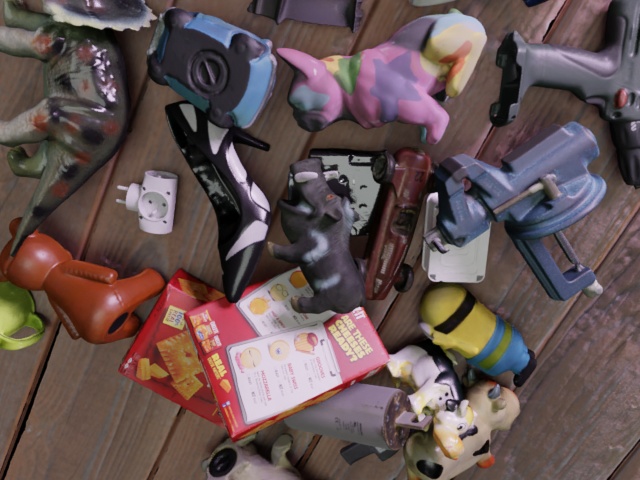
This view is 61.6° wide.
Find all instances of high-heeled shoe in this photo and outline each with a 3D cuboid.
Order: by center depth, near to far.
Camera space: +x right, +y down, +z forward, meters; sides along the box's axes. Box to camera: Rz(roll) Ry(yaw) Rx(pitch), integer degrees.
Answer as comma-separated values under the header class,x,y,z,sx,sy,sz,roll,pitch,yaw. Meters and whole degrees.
class,x,y,z,sx,sy,sz,roll,pitch,yaw
high-heeled shoe,-0.139,-0.054,0.666,0.145,0.086,0.248,15,70,-24

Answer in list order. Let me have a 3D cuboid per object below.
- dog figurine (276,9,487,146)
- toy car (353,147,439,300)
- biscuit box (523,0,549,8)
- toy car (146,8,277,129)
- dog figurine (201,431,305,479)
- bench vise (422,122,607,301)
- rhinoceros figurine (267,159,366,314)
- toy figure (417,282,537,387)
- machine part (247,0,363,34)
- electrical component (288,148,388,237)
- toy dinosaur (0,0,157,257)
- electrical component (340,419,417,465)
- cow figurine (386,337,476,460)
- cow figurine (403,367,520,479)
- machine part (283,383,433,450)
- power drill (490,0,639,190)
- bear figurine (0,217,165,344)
class,x,y,z,sx,sy,sz,roll,pitch,yaw
dog figurine,0.062,-0.204,0.642,0.219,0.108,0.191,21,108,-2
toy car,0.095,-0.015,0.673,0.089,0.053,0.202,9,103,-29
biscuit box,0.213,-0.365,0.609,0.063,0.059,0.202,-41,102,11
toy car,-0.120,-0.206,0.646,0.162,0.103,0.109,29,111,8
dog figurine,-0.080,0.399,0.847,0.173,0.121,0.190,1,131,35
bench vise,0.248,-0.012,0.635,0.223,0.129,0.240,-38,105,-1
rhinoceros figurine,-0.001,-0.002,0.643,0.112,0.073,0.190,-21,83,34
toy figure,0.220,0.128,0.755,0.180,0.082,0.089,30,87,0
machine part,-0.013,-0.293,0.650,0.139,0.039,0.084,17,102,-2
electrical component,0.025,-0.062,0.712,0.134,0.058,0.114,-1,106,1
toy dinosaur,-0.297,-0.174,0.647,0.192,0.131,0.404,4,108,2
electrical component,0.089,0.297,0.827,0.119,0.048,0.074,-36,103,12
cow figurine,0.165,0.212,0.741,0.098,0.167,0.068,-30,136,-5
cow figurine,0.207,0.274,0.783,0.195,0.086,0.127,-26,115,-17
machine part,0.032,0.230,0.726,0.243,0.079,0.079,-1,111,37
power drill,0.321,-0.174,0.656,0.207,0.086,0.231,1,106,5
bear figurine,-0.341,0.056,0.744,0.196,0.132,0.120,34,105,10
